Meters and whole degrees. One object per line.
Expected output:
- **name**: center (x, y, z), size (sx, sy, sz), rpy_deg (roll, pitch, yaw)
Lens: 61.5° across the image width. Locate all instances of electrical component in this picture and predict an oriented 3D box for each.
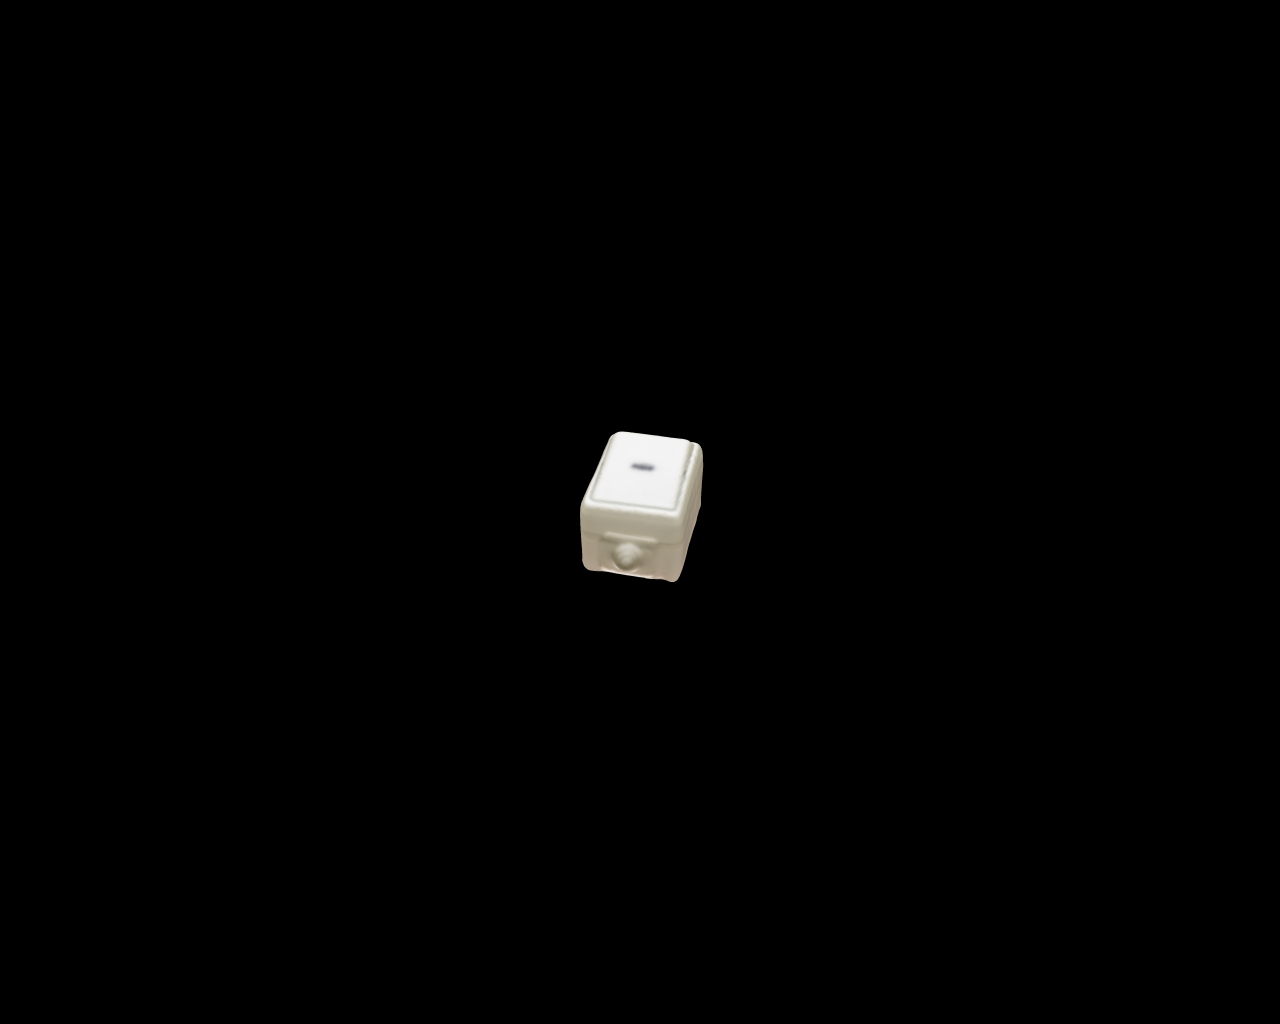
- **electrical component**: center (0.001, -0.003, 0.650), size (0.062, 0.061, 0.096), rpy_deg (8, 40, 10)
